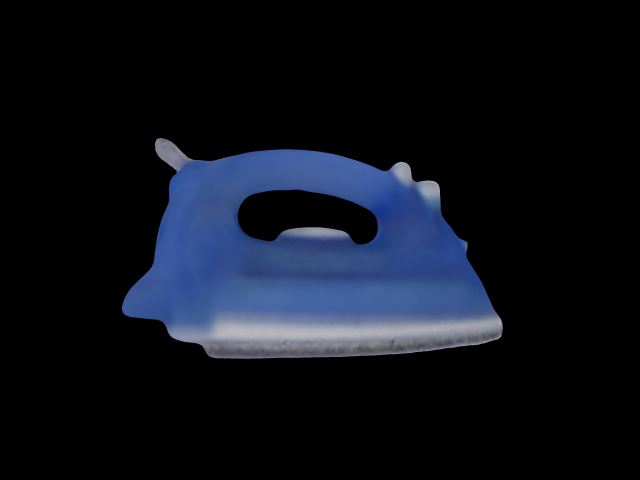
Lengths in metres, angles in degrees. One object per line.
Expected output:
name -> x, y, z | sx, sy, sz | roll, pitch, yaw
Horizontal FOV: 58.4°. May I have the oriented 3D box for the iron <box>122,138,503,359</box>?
iron -> 0.004, 0.001, 0.400 | 0.258, 0.141, 0.118 | 0, 4, -7
